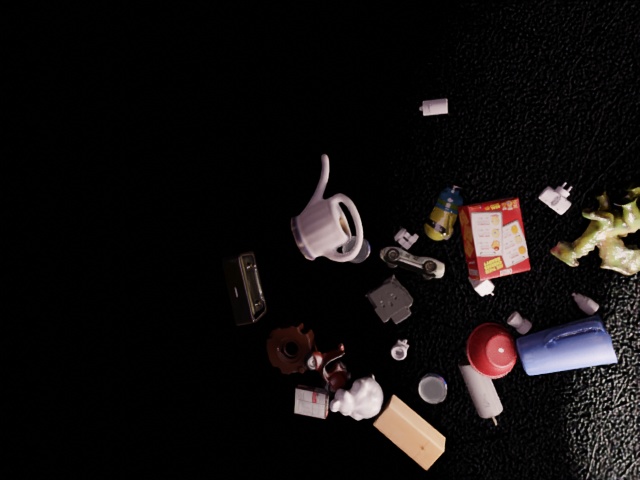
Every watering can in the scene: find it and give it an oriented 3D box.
[{"bbox_3d":[0.005,-0.082,1.639,0.223,0.103,0.352,-27,73,18],"label":"watering can"}]

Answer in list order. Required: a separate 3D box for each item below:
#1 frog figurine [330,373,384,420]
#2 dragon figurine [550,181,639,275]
[{"bbox_3d":[0.115,0.499,1.610,0.124,0.160,0.135,41,126,45],"label":"frog figurine"},{"bbox_3d":[0.849,-0.022,1.414,0.409,0.124,0.239,-11,109,18],"label":"dragon figurine"}]
